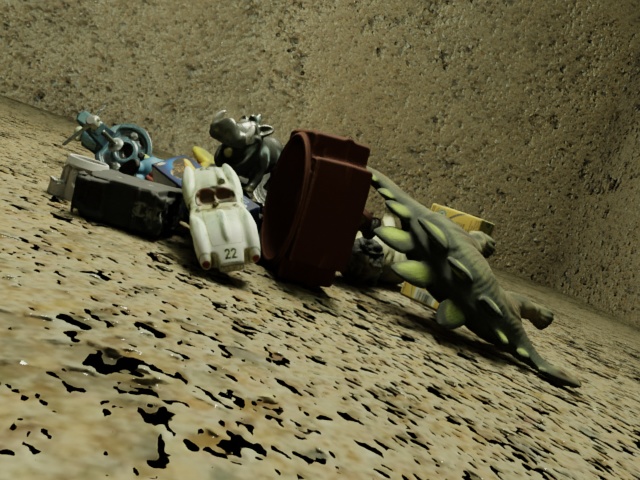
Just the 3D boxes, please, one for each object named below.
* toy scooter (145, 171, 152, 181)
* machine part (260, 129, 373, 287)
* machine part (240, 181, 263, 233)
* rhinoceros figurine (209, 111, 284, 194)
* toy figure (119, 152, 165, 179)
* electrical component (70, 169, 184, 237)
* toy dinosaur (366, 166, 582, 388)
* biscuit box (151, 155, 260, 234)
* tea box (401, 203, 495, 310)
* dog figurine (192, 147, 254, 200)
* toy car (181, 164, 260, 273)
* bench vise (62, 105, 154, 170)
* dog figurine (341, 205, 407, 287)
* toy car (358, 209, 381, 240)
[{"bbox_3d":[-0.205,-0.065,0.912,0.184,0.075,0.135,16,17,-25],"label":"toy scooter"},{"bbox_3d":[-0.016,-0.049,0.745,0.087,0.201,0.201,12,9,-20],"label":"machine part"},{"bbox_3d":[-0.116,-0.044,0.826,0.039,0.084,0.139,-7,36,-21],"label":"machine part"},{"bbox_3d":[-0.104,-0.132,0.807,0.073,0.112,0.190,32,8,17],"label":"rhinoceros figurine"},{"bbox_3d":[-0.303,-0.116,1.013,0.089,0.082,0.180,23,10,23],"label":"toy figure"},{"bbox_3d":[-0.243,-0.052,0.705,0.115,0.058,0.134,17,8,-4],"label":"electrical component"},{"bbox_3d":[0.177,0.023,0.762,0.198,0.105,0.472,14,30,-52],"label":"toy dinosaur"},{"bbox_3d":[-0.169,-0.057,0.780,0.063,0.059,0.203,-24,44,-36],"label":"biscuit box"},{"bbox_3d":[0.218,0.033,0.922,0.098,0.169,0.068,26,8,35],"label":"tea box"},{"bbox_3d":[-0.213,-0.122,1.116,0.219,0.108,0.191,28,5,20],"label":"dog figurine"},{"bbox_3d":[-0.123,-0.031,0.646,0.073,0.056,0.202,-7,37,-16],"label":"toy car"},{"bbox_3d":[-0.436,-0.205,1.105,0.224,0.129,0.240,38,-8,10],"label":"bench vise"},{"bbox_3d":[0.105,0.048,0.931,0.172,0.121,0.190,45,34,-11],"label":"dog figurine"},{"bbox_3d":[0.028,-0.048,0.883,0.089,0.053,0.202,34,-2,-22],"label":"toy car"}]
